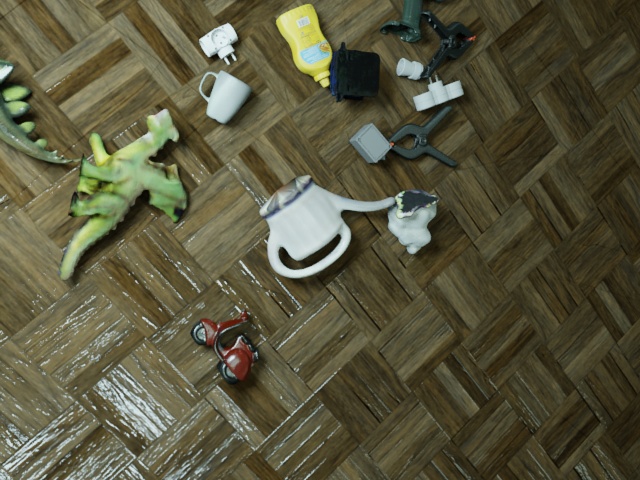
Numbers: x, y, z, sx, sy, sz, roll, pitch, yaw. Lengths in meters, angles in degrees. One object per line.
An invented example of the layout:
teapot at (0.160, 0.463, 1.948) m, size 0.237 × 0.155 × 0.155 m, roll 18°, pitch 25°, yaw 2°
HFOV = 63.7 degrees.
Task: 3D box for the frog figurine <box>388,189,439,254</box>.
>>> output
frog figurine at (0.245, -0.050, 1.352) m, size 0.139 × 0.124 × 0.156 m, roll -37°, pitch 140°, yaw -20°

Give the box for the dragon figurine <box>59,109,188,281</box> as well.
dragon figurine at (-0.411, -0.095, 1.135) m, size 0.242 × 0.123 × 0.407 m, roll 11°, pitch 100°, yaw -26°

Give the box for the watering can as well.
watering can at (0.004, -0.063, 1.256) m, size 0.350 × 0.104 × 0.222 m, roll -39°, pitch 103°, yaw -11°
